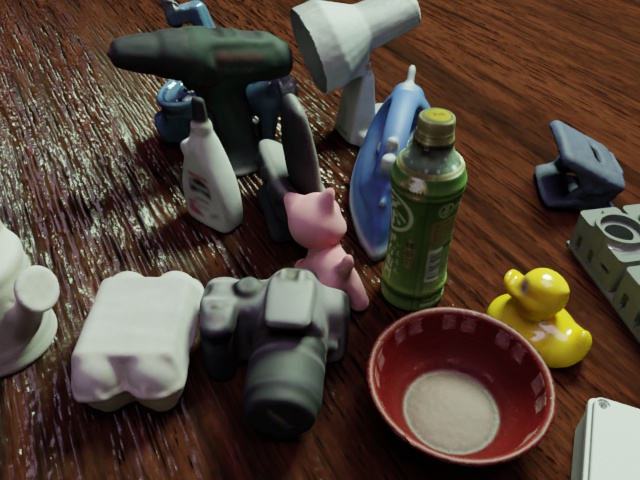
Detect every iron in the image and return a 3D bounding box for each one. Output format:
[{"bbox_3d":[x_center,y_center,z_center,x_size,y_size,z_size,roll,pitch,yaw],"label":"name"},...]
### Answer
[{"bbox_3d":[0.097,-0.108,0.725,0.118,0.141,0.258,9,42,10],"label":"iron"}]

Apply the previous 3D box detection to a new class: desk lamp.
[{"bbox_3d":[0.063,-0.250,0.832,0.203,0.214,0.117,-14,43,-16],"label":"desk lamp"}]

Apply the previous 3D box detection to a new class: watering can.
[{"bbox_3d":[-0.314,0.031,0.524,0.173,0.194,0.101,1,41,1],"label":"watering can"}]

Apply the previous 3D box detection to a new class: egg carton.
[{"bbox_3d":[-0.171,0.092,0.549,0.107,0.069,0.150,-1,41,-1],"label":"egg carton"}]

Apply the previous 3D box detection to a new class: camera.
[{"bbox_3d":[-0.045,0.098,0.520,0.143,0.101,0.137,3,41,3],"label":"camera"}]

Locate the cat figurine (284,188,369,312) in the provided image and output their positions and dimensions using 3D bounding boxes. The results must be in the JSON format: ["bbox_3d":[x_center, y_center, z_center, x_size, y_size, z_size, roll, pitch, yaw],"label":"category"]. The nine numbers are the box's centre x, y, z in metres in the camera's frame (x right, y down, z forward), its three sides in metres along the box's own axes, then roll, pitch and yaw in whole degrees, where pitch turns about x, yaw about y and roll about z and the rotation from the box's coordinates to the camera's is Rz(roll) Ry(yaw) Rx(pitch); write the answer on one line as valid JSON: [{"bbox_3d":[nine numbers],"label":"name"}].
[{"bbox_3d":[0.006,0.002,0.617,0.067,0.118,0.127,-15,44,-17],"label":"cat figurine"}]

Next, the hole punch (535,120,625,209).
[{"bbox_3d":[0.347,-0.101,0.757,0.101,0.091,0.108,4,41,5],"label":"hole punch"}]

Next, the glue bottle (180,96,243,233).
[{"bbox_3d":[-0.135,-0.091,0.680,0.078,0.173,0.037,23,46,25],"label":"glue bottle"}]

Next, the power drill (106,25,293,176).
[{"bbox_3d":[-0.143,-0.182,0.757,0.230,0.208,0.075,-21,45,-22],"label":"power drill"}]

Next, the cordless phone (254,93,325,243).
[{"bbox_3d":[-0.030,-0.103,0.685,0.094,0.185,0.147,-14,43,-15],"label":"cordless phone"}]

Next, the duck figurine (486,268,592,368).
[{"bbox_3d":[0.221,0.069,0.566,0.104,0.086,0.078,33,51,32],"label":"duck figurine"}]

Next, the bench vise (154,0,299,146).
[{"bbox_3d":[-0.143,-0.243,0.819,0.208,0.220,0.121,-14,43,-15],"label":"bench vise"}]
